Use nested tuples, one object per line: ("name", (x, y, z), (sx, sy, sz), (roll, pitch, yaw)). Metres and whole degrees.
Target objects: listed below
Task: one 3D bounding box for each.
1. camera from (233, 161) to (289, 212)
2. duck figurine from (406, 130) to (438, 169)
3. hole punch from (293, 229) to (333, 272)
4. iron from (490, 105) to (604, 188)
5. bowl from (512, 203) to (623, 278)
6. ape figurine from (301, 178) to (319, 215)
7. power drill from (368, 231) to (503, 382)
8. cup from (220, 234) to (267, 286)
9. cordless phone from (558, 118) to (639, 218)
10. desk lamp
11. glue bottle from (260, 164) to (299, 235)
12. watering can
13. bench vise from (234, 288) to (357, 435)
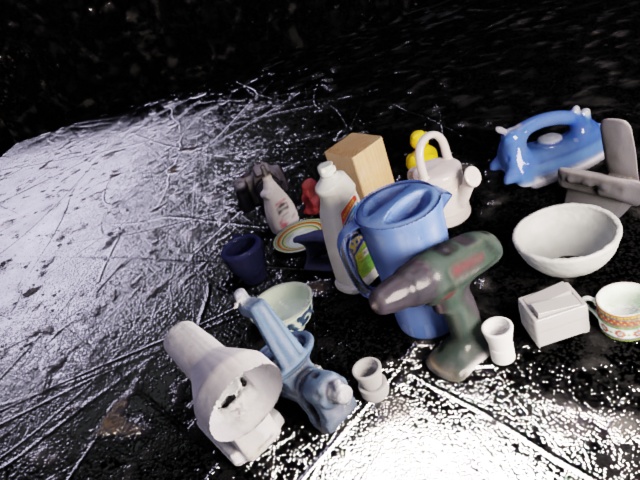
("camera", (-0.153, -0.137, 1.504), (0.143, 0.101, 0.136), (-22, 31, -3))
("duck figurine", (0.246, -0.228, 1.421), (0.077, 0.086, 0.105), (7, 40, 38))
("hole punch", (0.011, 0.004, 1.189), (0.108, 0.091, 0.101), (0, 36, 31))
("iron", (0.485, -0.210, 1.193), (0.258, 0.142, 0.118), (-20, 31, 2))
("bowl", (0.411, 0.012, 0.951), (0.167, 0.075, 0.167), (-15, 31, 10))
("ape figurine", (-0.017, -0.108, 1.383), (0.076, 0.092, 0.077), (-20, 31, 2))
("power drill", (0.180, 0.097, 0.823), (0.230, 0.209, 0.075), (-36, 34, -24))
("cup", (-0.157, 0.043, 1.225), (0.092, 0.095, 0.117), (-26, 31, -9))
("cordless phone", (0.502, -0.142, 1.031), (0.094, 0.185, 0.147), (-38, 34, -26))
("desk lamp", (-0.134, 0.220, 0.813), (0.118, 0.214, 0.202), (-38, 35, -26))
("glue bottle", (-0.107, -0.100, 1.345), (0.037, 0.173, 0.078), (12, 43, 42))
("watering can", (0.246, -0.128, 1.156), (0.172, 0.194, 0.101), (0, 37, 32))
("bench vise", (-0.037, 0.164, 0.837), (0.206, 0.220, 0.122), (0, 37, 31))
